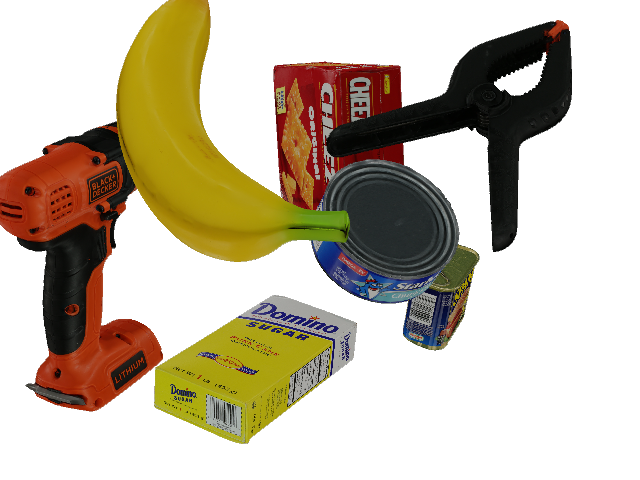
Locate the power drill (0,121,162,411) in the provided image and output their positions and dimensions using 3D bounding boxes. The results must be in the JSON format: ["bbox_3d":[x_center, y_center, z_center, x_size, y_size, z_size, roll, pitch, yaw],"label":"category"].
[{"bbox_3d":[-0.155,0.012,0.766,0.057,0.188,0.184,10,24,26],"label":"power drill"}]

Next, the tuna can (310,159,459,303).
[{"bbox_3d":[0.038,-0.005,0.643,0.086,0.086,0.034,0,-34,-21],"label":"tuna can"}]

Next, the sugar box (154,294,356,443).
[{"bbox_3d":[-0.051,0.104,0.914,0.093,0.048,0.175,18,29,26],"label":"sugar box"}]

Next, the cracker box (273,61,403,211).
[{"bbox_3d":[0.015,-0.097,1.084,0.072,0.164,0.214,-7,12,-17],"label":"cracker box"}]

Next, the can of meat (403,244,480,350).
[{"bbox_3d":[0.132,0.061,1.187,0.057,0.084,0.102,18,31,18],"label":"can of meat"}]

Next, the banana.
[{"bbox_3d":[-0.055,-0.050,0.470,0.069,0.037,0.198,-13,45,-18],"label":"banana"}]

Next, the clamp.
[{"bbox_3d":[0.132,-0.089,0.805,0.165,0.209,0.036,40,-22,28],"label":"clamp"}]
